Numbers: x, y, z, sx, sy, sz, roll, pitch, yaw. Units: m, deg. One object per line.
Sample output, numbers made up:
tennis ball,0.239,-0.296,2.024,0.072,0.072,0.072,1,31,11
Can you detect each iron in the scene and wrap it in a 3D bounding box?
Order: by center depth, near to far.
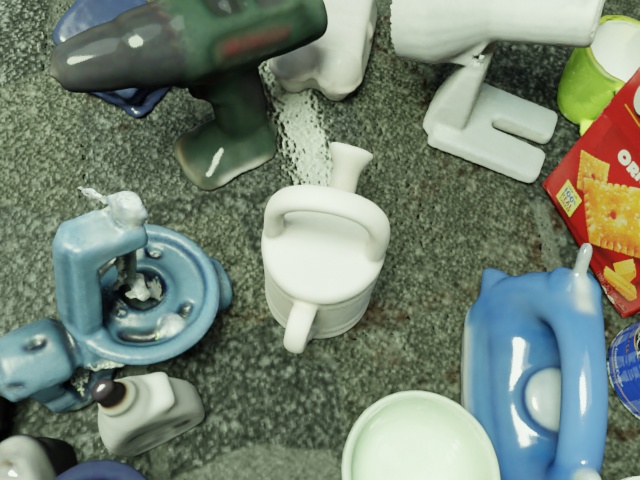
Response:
iron,0.185,0.134,0.449,0.118,0.141,0.258,7,66,0

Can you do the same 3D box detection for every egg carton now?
egg carton,0.006,-0.228,0.638,0.107,0.069,0.150,10,66,1

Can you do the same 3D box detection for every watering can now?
watering can,0.002,0.001,0.467,0.101,0.194,0.173,-5,66,-5

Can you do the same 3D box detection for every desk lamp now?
desk lamp,0.161,-0.181,0.548,0.203,0.213,0.118,23,67,7

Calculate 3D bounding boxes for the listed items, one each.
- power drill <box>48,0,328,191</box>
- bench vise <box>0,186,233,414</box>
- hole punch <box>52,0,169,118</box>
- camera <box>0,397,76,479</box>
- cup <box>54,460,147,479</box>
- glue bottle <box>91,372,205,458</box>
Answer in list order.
power drill,-0.099,-0.135,0.514,0.230,0.208,0.075,-32,71,-16
bench vise,-0.161,0.057,0.418,0.121,0.220,0.208,38,69,13
hole punch,-0.203,-0.203,0.601,0.101,0.091,0.109,28,67,9
camera,-0.267,0.156,0.432,0.143,0.101,0.137,-1,66,-4
cup,-0.165,0.218,0.414,0.118,0.095,0.091,-29,71,-15
glue bottle,-0.132,0.122,0.416,0.078,0.173,0.037,-23,69,-13
